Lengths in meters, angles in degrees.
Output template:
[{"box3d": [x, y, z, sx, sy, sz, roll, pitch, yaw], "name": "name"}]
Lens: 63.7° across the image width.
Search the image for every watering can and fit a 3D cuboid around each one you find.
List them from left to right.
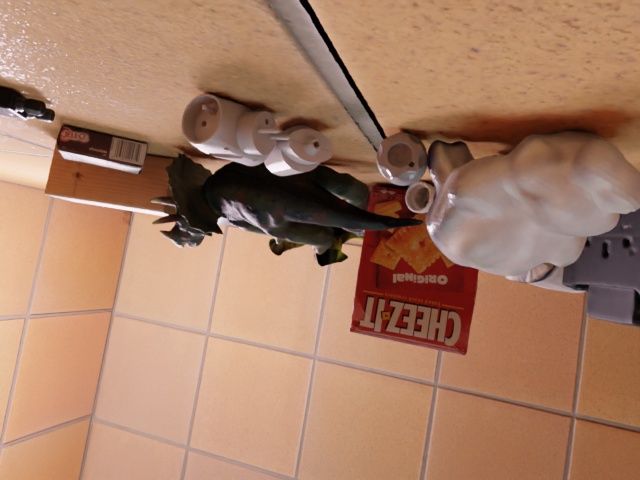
[{"box3d": [0.494, 0.051, 0.996, 0.224, 0.104, 0.348, 11, 178, -21], "name": "watering can"}]

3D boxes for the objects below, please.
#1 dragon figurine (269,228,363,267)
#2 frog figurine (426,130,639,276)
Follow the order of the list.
[{"box3d": [0.003, -0.048, 0.946, 0.409, 0.121, 0.246, 14, -164, -25], "name": "dragon figurine"}, {"box3d": [0.162, -0.022, 0.392, 0.136, 0.123, 0.161, 34, 177, -29], "name": "frog figurine"}]
